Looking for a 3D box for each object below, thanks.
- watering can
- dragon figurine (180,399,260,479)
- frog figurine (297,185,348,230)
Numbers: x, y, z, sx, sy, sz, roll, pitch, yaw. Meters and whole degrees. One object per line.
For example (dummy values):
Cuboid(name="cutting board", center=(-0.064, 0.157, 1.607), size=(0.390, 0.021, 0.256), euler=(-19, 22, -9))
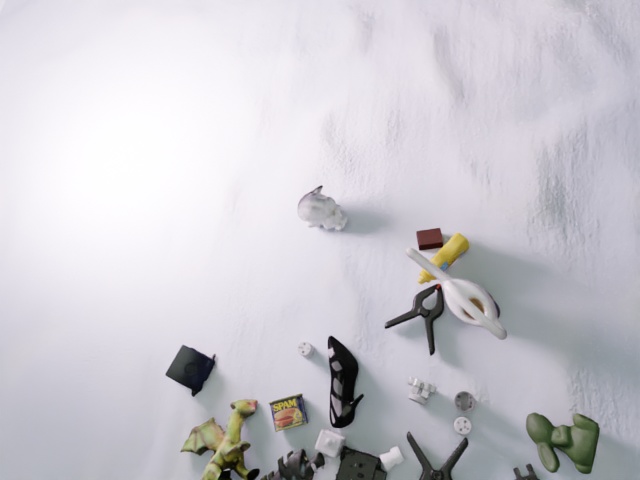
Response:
Cuboid(name="watering can", center=(0.396, 0.148, 1.467), size=(0.352, 0.103, 0.223), euler=(46, 11, 24))
Cuboid(name="dragon figurine", center=(-0.310, 0.630, 1.461), size=(0.245, 0.415, 0.120), euler=(23, -25, 47))
Cuboid(name="frog figurine", center=(0.005, -0.086, 1.702), size=(0.135, 0.161, 0.123), euler=(-46, -18, 27))
